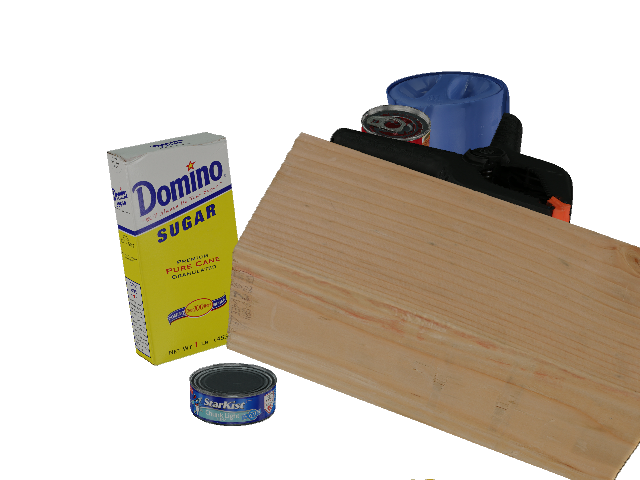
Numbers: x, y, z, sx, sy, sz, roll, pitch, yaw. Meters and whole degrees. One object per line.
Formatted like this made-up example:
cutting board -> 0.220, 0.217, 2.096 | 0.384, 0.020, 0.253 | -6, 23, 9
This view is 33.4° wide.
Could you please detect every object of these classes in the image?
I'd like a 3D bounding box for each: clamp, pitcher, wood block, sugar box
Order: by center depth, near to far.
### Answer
wood block -> 0.065, 0.035, 0.542 | 0.206, 0.090, 0.090 | 20, -39, 9
clamp -> 0.106, -0.048, 0.769 | 0.164, 0.036, 0.210 | -6, 25, -14
sugar box -> -0.115, 0.006, 0.883 | 0.093, 0.176, 0.048 | -16, 21, -30
pitcher -> 0.158, -0.074, 1.266 | 0.149, 0.243, 0.145 | -4, 25, 3

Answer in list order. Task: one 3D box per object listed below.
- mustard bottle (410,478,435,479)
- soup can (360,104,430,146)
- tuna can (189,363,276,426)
mustard bottle -> 0.131, 0.252, 0.889 | 0.096, 0.058, 0.192 | -19, 27, -27
soup can -> 0.072, -0.074, 1.059 | 0.068, 0.102, 0.068 | 1, 36, -1
tuna can -> -0.086, 0.151, 1.048 | 0.086, 0.034, 0.086 | 2, 14, -1
